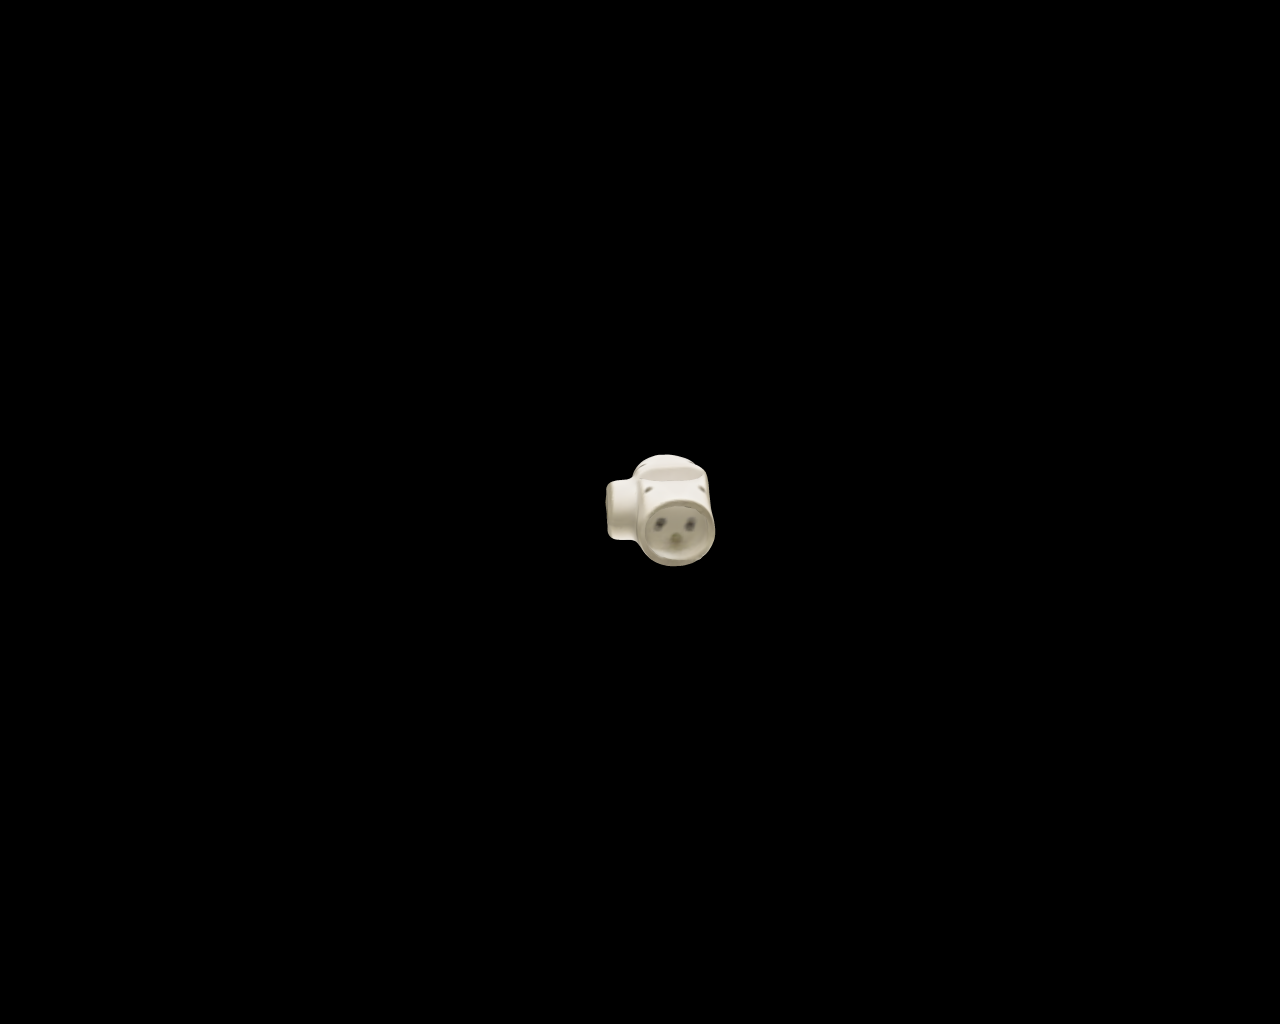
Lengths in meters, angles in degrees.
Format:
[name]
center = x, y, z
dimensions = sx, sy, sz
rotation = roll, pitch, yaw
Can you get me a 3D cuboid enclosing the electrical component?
[electrical component]
center = 0.001, -0.003, 0.650
dimensions = 0.079, 0.043, 0.077
rotation = -1, 24, -3
